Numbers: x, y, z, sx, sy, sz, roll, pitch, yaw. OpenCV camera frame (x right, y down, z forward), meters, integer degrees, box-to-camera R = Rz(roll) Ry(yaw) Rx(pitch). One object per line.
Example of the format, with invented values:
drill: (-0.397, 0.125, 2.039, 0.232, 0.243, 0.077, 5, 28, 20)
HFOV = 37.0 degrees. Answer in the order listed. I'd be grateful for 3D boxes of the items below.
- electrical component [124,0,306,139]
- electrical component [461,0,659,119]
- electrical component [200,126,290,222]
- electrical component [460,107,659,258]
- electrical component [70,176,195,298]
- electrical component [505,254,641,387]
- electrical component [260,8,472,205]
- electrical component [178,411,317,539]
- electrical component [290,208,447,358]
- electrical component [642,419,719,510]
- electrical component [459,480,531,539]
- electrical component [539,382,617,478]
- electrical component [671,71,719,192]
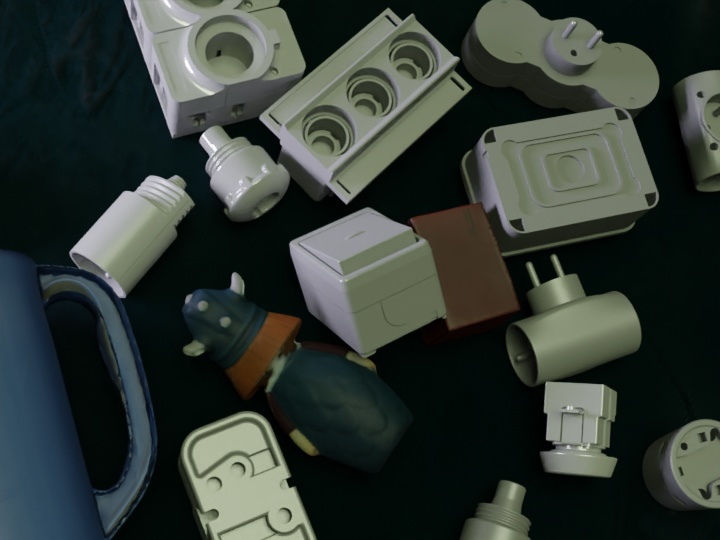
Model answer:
electrical component: (-0.104, -0.176, 0.714, 0.089, 0.061, 0.150, -17, 77, -16)
electrical component: (0.146, -0.151, 0.752, 0.138, 0.073, 0.052, 21, 69, -5)
electrical component: (-0.079, -0.065, 0.694, 0.048, 0.048, 0.062, -34, 75, -20)
electrical component: (0.132, -0.058, 0.728, 0.113, 0.057, 0.078, -11, 75, -15)
electrical component: (-0.137, -0.027, 0.669, 0.043, 0.043, 0.081, 37, 68, 1)
electrical component: (0.133, 0.028, 0.708, 0.077, 0.043, 0.079, -16, 76, -16)
electrical component: (0.003, -0.105, 0.713, 0.079, 0.063, 0.121, 45, 69, 4)
electrical component: (-0.067, 0.136, 0.622, 0.054, 0.059, 0.095, -20, 77, -17)
electrical component: (0.000, 0.000, 0.665, 0.062, 0.096, 0.061, -25, 118, -18)
electrical component: (0.214, 0.127, 0.690, 0.055, 0.047, 0.055, 4, 72, -11)
electrical component: (0.084, 0.160, 0.655, 0.043, 0.043, 0.062, 23, 68, -4)
electrical component: (0.139, 0.102, 0.680, 0.048, 0.066, 0.055, 0, 78, 24)
electrical component: (0.272, -0.101, 0.778, 0.079, 0.044, 0.077, -4, 73, -14)
